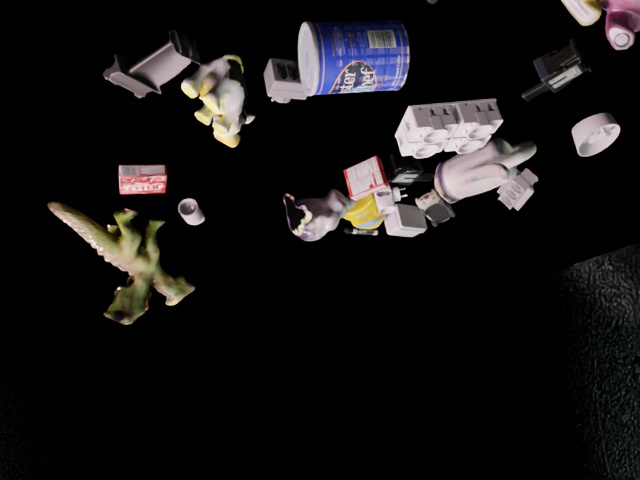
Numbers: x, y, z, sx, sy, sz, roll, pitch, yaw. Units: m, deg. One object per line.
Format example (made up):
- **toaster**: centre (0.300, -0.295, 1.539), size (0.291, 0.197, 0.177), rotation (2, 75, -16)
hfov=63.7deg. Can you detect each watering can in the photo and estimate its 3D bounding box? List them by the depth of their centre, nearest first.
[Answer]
- **watering can**: centre (0.350, -0.152, 1.125), size (0.222, 0.104, 0.352), rotation (-22, -175, 34)

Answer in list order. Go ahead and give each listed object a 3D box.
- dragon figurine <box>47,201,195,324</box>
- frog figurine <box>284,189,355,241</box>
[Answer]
- **dragon figurine**: centre (-0.443, 0.068, 1.176), size (0.121, 0.246, 0.407), rotation (-18, 161, 26)
- **frog figurine**: centre (0.004, -0.063, 1.261), size (0.160, 0.122, 0.138), rotation (-8, -167, -35)
